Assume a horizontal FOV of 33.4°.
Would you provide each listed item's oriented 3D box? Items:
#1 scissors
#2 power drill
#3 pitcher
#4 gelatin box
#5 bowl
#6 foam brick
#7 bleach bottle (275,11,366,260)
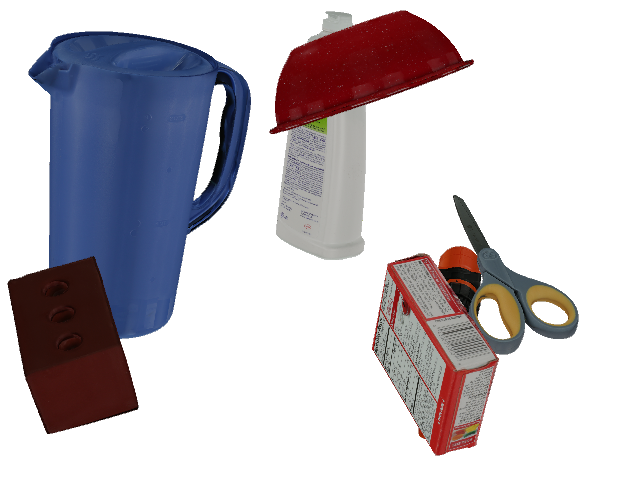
[{"bbox_3d":[0.163,0.023,0.904,0.096,0.016,0.201,3,38,3],"label":"scissors"},{"bbox_3d":[0.140,0.120,1.142,0.057,0.188,0.184,8,25,9],"label":"power drill"},{"bbox_3d":[-0.155,-0.046,0.896,0.149,0.243,0.145,14,23,9],"label":"pitcher"},{"bbox_3d":[0.063,0.063,0.603,0.030,0.073,0.089,-12,44,-19],"label":"gelatin box"},{"bbox_3d":[0.029,-0.131,0.799,0.162,0.055,0.162,-19,7,2],"label":"bowl"},{"bbox_3d":[-0.138,0.058,0.594,0.053,0.051,0.078,-16,43,-13],"label":"foam brick"},{"bbox_3d":[0.011,-0.113,1.132,0.067,0.251,0.103,-12,26,-43],"label":"bleach bottle"}]
